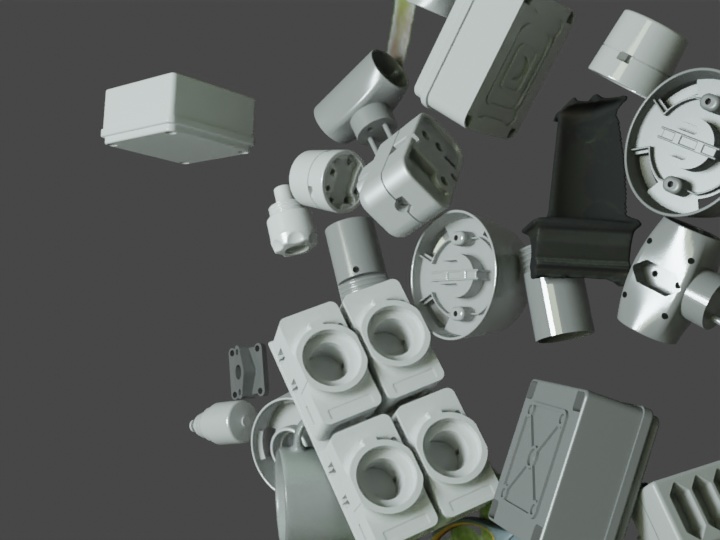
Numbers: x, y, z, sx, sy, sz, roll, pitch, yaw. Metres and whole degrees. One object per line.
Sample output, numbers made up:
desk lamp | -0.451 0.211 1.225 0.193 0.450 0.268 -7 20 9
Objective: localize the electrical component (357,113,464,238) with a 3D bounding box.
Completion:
electrical component | 0.039 -0.073 0.855 0.059 0.054 0.095 -35 20 34

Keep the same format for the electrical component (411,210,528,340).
electrical component | 0.082 0.005 0.828 0.099 0.064 0.099 -5 83 41

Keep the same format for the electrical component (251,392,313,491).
electrical component | -0.045 0.150 0.943 0.099 0.064 0.099 4 97 31

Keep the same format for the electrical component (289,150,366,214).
electrical component | -0.029 -0.079 0.942 0.047 0.055 0.055 11 93 45

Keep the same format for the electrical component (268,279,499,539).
electrical component | 0.018 0.110 0.823 0.186 0.105 0.060 64 160 18

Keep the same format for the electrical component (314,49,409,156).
electrical component | 0.008 -0.134 0.921 0.077 0.044 0.079 -40 61 31

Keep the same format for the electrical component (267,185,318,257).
electrical component | -0.064 -0.046 0.976 0.043 0.043 0.062 -28 67 36

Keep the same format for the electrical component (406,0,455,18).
electrical component | 0.084 -0.239 0.864 0.079 0.044 0.077 33 107 38

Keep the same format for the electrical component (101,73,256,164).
electrical component | -0.175 -0.145 1.040 0.109 0.109 0.056 -4 81 41

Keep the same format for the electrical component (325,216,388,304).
electrical component | 0.000 0.000 0.915 0.043 0.043 0.081 -27 69 37

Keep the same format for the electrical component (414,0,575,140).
electrical component | 0.101 -0.164 0.819 0.057 0.078 0.113 38 110 34

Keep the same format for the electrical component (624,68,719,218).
electrical component | 0.224 -0.081 0.711 0.099 0.064 0.099 -5 82 41

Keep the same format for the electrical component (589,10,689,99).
electrical component | 0.196 -0.149 0.751 0.055 0.055 0.047 38 107 37

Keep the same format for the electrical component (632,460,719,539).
electrical component | 0.209 0.164 0.706 0.076 0.066 0.047 119 135 -57

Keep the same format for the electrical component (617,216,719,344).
electrical component | 0.222 0.014 0.717 0.079 0.043 0.077 32 107 39

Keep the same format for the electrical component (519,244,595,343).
electrical component | 0.143 0.010 0.788 0.043 0.043 0.081 -19 73 39

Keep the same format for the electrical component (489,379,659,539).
electrical component | 0.141 0.134 0.724 0.109 0.056 0.108 171 118 -80

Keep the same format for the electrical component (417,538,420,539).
electrical component | 0.022 0.242 0.869 0.055 0.047 0.055 -5 82 41

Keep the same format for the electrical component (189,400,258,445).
electrical component | -0.132 0.145 1.018 0.078 0.040 0.040 -11 78 40
